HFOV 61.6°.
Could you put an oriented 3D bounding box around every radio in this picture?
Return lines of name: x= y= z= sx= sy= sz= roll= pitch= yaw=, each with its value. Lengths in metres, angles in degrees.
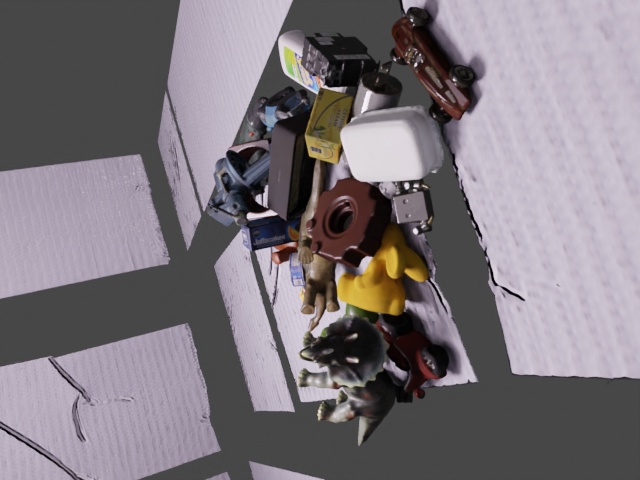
radio: x=-0.048 y=-0.169 z=1.225 sx=0.073 sy=0.131 sz=0.229 roll=34 pitch=135 yaw=26

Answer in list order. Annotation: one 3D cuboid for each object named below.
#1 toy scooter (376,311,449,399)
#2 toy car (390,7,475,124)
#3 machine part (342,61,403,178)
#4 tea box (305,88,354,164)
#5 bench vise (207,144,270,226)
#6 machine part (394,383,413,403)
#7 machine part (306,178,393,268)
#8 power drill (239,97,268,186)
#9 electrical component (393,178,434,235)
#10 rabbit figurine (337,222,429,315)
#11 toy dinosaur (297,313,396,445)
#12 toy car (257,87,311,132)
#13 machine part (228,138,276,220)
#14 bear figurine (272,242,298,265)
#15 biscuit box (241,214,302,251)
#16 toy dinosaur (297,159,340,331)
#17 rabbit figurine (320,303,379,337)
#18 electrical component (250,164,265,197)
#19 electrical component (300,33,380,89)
toy scooter: x=0.171 y=0.226 z=1.032 sx=0.184 sy=0.075 sz=0.135 roll=40 pitch=138 yaw=47
toy car: x=0.166 y=-0.268 z=0.827 sx=0.202 sy=0.053 sz=0.089 roll=66 pitch=150 yaw=26
machine part: x=0.093 y=-0.213 z=0.980 sx=0.079 sy=0.079 sz=0.243 roll=58 pitch=149 yaw=36
tea box: x=0.019 y=-0.214 z=1.034 sx=0.169 sy=0.068 sz=0.098 roll=61 pitch=-135 yaw=-88
bench vise: x=-0.172 y=-0.150 z=1.282 sx=0.128 sy=0.240 sz=0.224 roll=42 pitch=-161 yaw=-35
machine part: x=0.138 y=0.307 z=1.151 sx=0.139 sy=0.084 sz=0.039 roll=16 pitch=89 yaw=49
machine part: x=0.052 y=-0.035 z=1.021 sx=0.179 sy=0.056 sz=0.179 roll=-22 pitch=55 yaw=36
power drill: x=-0.168 y=-0.264 z=1.515 sx=0.232 sy=0.086 sz=0.207 roll=-30 pitch=79 yaw=64
electrical component: x=0.162 y=-0.060 z=0.921 sx=0.078 sy=0.045 sz=0.102 roll=-1 pitch=100 yaw=32
rabbit figurine: x=0.119 y=0.047 z=1.014 sx=0.162 sy=0.122 sz=0.173 roll=12 pitch=94 yaw=60
toy dinosaur: x=0.078 y=0.285 z=1.056 sx=0.192 sy=0.131 sz=0.404 roll=-7 pitch=132 yaw=33
toy car: x=-0.069 y=-0.294 z=1.269 sx=0.162 sy=0.109 sz=0.102 roll=26 pitch=154 yaw=55
machine part: x=-0.150 y=-0.160 z=1.412 sx=0.201 sy=0.087 sz=0.201 roll=-6 pitch=96 yaw=30
bear figurine: x=-0.105 y=-0.005 z=1.450 sx=0.196 sy=0.132 sz=0.120 roll=8 pitch=104 yaw=58
biscuit box: x=-0.089 y=-0.026 z=1.306 sx=0.059 sy=0.203 sz=0.062 roll=27 pitch=126 yaw=59
toy dinosaur: x=-0.002 y=-0.004 z=1.193 sx=0.199 sy=0.105 sz=0.470 roll=-102 pitch=16 yaw=-63
rabbit figurine: x=0.081 y=0.195 z=1.148 sx=0.159 sy=0.121 sz=0.170 roll=47 pitch=145 yaw=37
electrical component: x=-0.206 y=-0.191 z=1.630 sx=0.119 sy=0.048 sz=0.075 roll=88 pitch=159 yaw=-62
electrical component: x=0.032 y=-0.337 z=1.003 sx=0.134 sy=0.115 sz=0.058 roll=59 pitch=146 yaw=40
